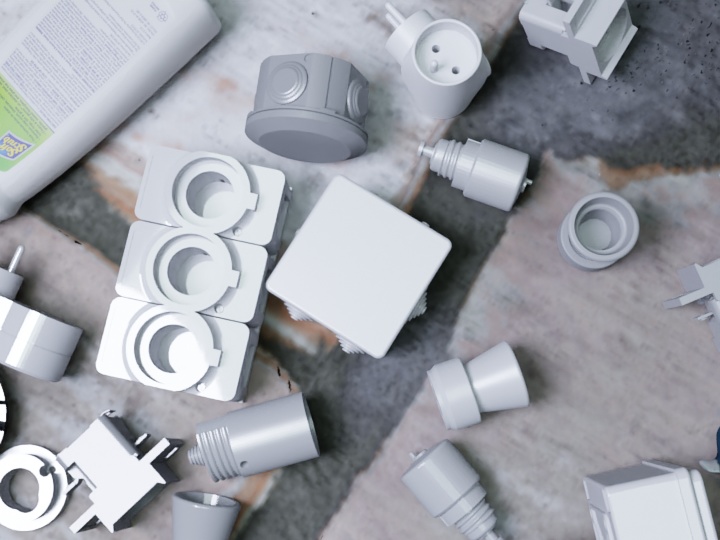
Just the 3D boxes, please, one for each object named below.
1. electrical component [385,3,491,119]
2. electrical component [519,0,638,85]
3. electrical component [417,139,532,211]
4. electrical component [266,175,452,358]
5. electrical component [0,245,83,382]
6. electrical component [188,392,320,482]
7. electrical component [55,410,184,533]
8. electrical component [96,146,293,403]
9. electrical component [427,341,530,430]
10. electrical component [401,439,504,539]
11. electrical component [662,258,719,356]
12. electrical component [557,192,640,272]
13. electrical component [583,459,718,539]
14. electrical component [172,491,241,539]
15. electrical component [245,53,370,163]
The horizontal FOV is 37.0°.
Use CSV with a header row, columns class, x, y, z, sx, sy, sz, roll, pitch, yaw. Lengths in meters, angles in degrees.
class,x,y,z,sx,sy,sz,roll,pitch,yaw
electrical component,0.044,-0.144,0.706,0.044,0.077,0.079,-41,83,-3
electrical component,0.143,-0.164,0.711,0.064,0.081,0.042,30,84,28
electrical component,0.076,-0.068,0.713,0.078,0.040,0.040,20,83,5
electrical component,0.000,0.000,0.702,0.100,0.048,0.099,32,84,6
electrical component,-0.246,0.014,0.707,0.138,0.052,0.073,22,84,5
electrical component,-0.071,0.110,0.692,0.081,0.043,0.043,-16,82,0
electrical component,-0.158,0.129,0.694,0.081,0.042,0.064,-43,82,-4
electrical component,-0.105,0.004,0.699,0.089,0.061,0.150,12,83,4
electrical component,0.076,0.075,0.691,0.055,0.045,0.045,-19,82,0
electrical component,0.061,0.144,0.684,0.040,0.040,0.078,-40,83,-4
electrical component,0.244,0.018,0.695,0.081,0.042,0.063,-22,84,0
electrical component,0.153,-0.024,0.697,0.045,0.055,0.045,0,82,2
electrical component,0.177,0.173,0.642,0.056,0.108,0.108,-13,82,3
electrical component,-0.103,0.178,0.686,0.044,0.044,0.065,10,87,3
electrical component,-0.033,-0.104,0.703,0.080,0.080,0.051,7,77,3
